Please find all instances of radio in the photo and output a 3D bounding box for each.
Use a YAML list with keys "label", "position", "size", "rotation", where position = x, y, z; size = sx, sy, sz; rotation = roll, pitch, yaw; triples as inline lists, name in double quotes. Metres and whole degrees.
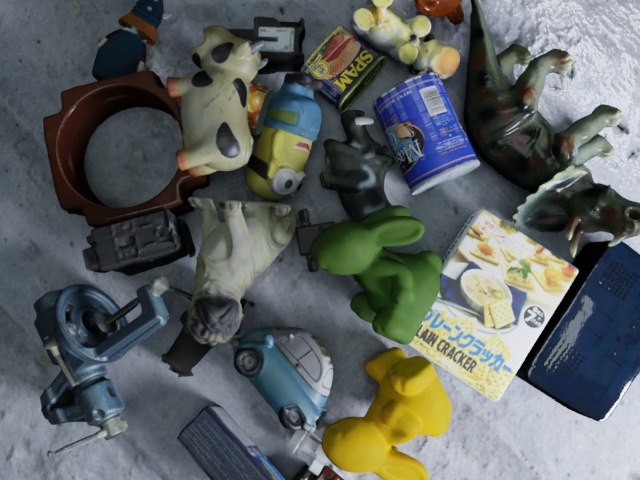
- label: "radio"
  position: [0.384, 0.125, 0.748]
  size: [0.131, 0.073, 0.229]
  rotation: [35, 87, 2]

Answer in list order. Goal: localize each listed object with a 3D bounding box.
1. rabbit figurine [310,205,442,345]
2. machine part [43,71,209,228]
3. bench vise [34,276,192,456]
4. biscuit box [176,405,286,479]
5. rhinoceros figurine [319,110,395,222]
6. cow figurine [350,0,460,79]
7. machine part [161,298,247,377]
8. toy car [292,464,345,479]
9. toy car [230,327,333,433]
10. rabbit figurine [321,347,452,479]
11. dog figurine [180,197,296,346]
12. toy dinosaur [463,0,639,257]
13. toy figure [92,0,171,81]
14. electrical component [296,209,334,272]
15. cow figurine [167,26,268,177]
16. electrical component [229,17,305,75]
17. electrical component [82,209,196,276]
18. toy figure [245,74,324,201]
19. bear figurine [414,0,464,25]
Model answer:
- label: "rabbit figurine"
  position: [0.075, 0.031, 0.697]
  size: [0.170, 0.121, 0.159]
  rotation: [35, 99, -21]
- label: "machine part"
  position: [-0.271, -0.123, 0.767]
  size: [0.201, 0.087, 0.201]
  rotation: [-14, 83, -2]
- label: "bench vise"
  position: [-0.282, 0.138, 0.714]
  size: [0.240, 0.128, 0.224]
  rotation: [-35, 65, 15]
- label: "biscuit box"
  position: [-0.097, 0.313, 0.711]
  size: [0.203, 0.059, 0.063]
  rotation: [42, 85, 20]
- label: "rhinoceros figurine"
  position: [0.057, -0.092, 0.769]
  size: [0.112, 0.073, 0.190]
  rotation: [-15, 85, 0]
- label: "cow figurine"
  position: [0.122, -0.289, 0.785]
  size: [0.167, 0.098, 0.068]
  rotation: [33, 96, -11]
- label: "machine part"
  position: [-0.171, 0.127, 0.767]
  size: [0.084, 0.039, 0.139]
  rotation: [31, 83, -5]
- label: "toy car"
  position: [-0.039, 0.402, 0.732]
  size: [0.089, 0.053, 0.202]
  rotation: [39, 87, 6]
- label: "toy car"
  position: [-0.037, 0.170, 0.715]
  size: [0.103, 0.109, 0.162]
  rotation: [-44, 70, -2]
- label: "rabbit figurine"
  position: [0.083, 0.246, 0.715]
  size: [0.173, 0.122, 0.162]
  rotation: [-29, 108, -22]
- label: "dog figurine"
  position: [-0.103, 0.040, 0.737]
  size: [0.172, 0.121, 0.190]
  rotation: [0, 96, -34]
- label: "toy dinosaur"
  position: [0.285, -0.154, 0.759]
  size: [0.192, 0.131, 0.405]
  rotation: [-41, 80, -4]
- label: "toy figure"
  position: [-0.281, -0.298, 0.798]
  size: [0.058, 0.064, 0.154]
  rotation: [20, 78, 40]
- label: "electrical component"
  position: [-0.002, -0.002, 0.785]
  size: [0.063, 0.021, 0.094]
  rotation: [-11, 84, -1]
- label: "cow figurine"
  position: [-0.127, -0.185, 0.696]
  size: [0.127, 0.085, 0.195]
  rotation: [-7, 81, -2]
- label: "electrical component"
  position: [-0.081, -0.288, 0.801]
  size: [0.119, 0.048, 0.074]
  rotation: [-2, 84, 0]
- label: "electrical component"
  position: [-0.250, 0.009, 0.739]
  size: [0.134, 0.115, 0.058]
  rotation: [-17, 81, -1]
- label: "toy figure"
  position: [-0.049, -0.143, 0.764]
  size: [0.082, 0.089, 0.180]
  rotation: [11, 94, -35]
- label: "bear figurine"
  position: [0.170, -0.419, 0.765]
  size: [0.120, 0.132, 0.196]
  rotation: [0, 64, -38]
